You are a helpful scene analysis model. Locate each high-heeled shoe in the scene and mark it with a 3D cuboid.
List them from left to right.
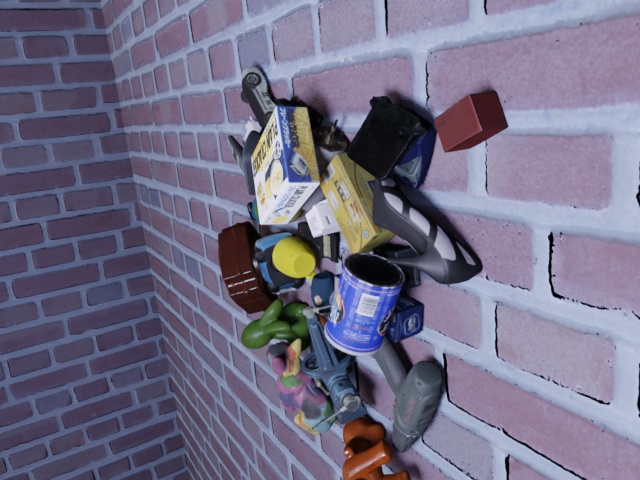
[{"bbox_3d":[0.164,-0.033,0.858,0.086,0.145,0.249,97,173,-48],"label":"high-heeled shoe"}]

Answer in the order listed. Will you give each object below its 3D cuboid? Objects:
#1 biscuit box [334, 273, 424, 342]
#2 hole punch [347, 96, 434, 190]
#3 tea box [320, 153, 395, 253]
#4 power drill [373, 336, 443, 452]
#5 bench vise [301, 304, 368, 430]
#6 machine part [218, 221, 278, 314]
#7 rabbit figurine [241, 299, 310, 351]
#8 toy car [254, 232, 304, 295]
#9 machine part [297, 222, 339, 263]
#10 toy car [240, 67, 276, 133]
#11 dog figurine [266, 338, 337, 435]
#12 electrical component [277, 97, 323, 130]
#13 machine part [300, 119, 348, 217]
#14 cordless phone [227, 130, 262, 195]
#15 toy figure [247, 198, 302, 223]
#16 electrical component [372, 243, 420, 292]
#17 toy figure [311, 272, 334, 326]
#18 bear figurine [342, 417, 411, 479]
[{"bbox_3d":[0.106,0.117,1.006,0.203,0.063,0.059,29,126,53],"label":"biscuit box"},{"bbox_3d":[0.123,-0.151,0.854,0.115,0.092,0.142,-60,42,16],"label":"hole punch"},{"bbox_3d":[0.072,-0.067,0.980,0.169,0.068,0.098,66,150,15],"label":"tea box"},{"bbox_3d":[0.133,0.267,1.009,0.207,0.086,0.231,60,149,35],"label":"power drill"},{"bbox_3d":[0.018,0.257,1.131,0.224,0.129,0.240,-99,-10,-78],"label":"bench vise"},{"bbox_3d":[-0.183,0.072,1.362,0.200,0.087,0.201,60,-164,-59],"label":"machine part"},{"bbox_3d":[-0.106,0.221,1.317,0.121,0.170,0.159,63,149,22],"label":"rabbit figurine"},{"bbox_3d":[-0.097,0.046,1.315,0.103,0.109,0.161,-109,4,-67],"label":"toy car"},{"bbox_3d":[-0.002,-0.004,1.175,0.139,0.039,0.084,28,134,52],"label":"machine part"},{"bbox_3d":[-0.133,-0.310,1.251,0.202,0.056,0.073,63,155,16],"label":"toy car"},{"bbox_3d":[-0.045,0.332,1.259,0.192,0.108,0.218,32,147,39],"label":"dog figurine"},{"bbox_3d":[-0.044,-0.222,1.130,0.134,0.058,0.114,49,144,39],"label":"electrical component"},{"bbox_3d":[-0.002,-0.139,1.072,0.079,0.079,0.243,57,146,30],"label":"machine part"},{"bbox_3d":[-0.173,-0.210,1.263,0.184,0.089,0.146,52,160,30],"label":"cordless phone"},{"bbox_3d":[-0.106,-0.076,1.283,0.180,0.082,0.089,-15,108,54],"label":"toy figure"},{"bbox_3d":[0.143,0.047,0.925,0.119,0.048,0.074,3,105,60],"label":"electrical component"},{"bbox_3d":[0.006,0.150,1.199,0.058,0.064,0.154,20,119,46],"label":"toy figure"},{"bbox_3d":[0.107,0.426,1.100,0.120,0.132,0.196,59,-163,-11],"label":"bear figurine"}]
